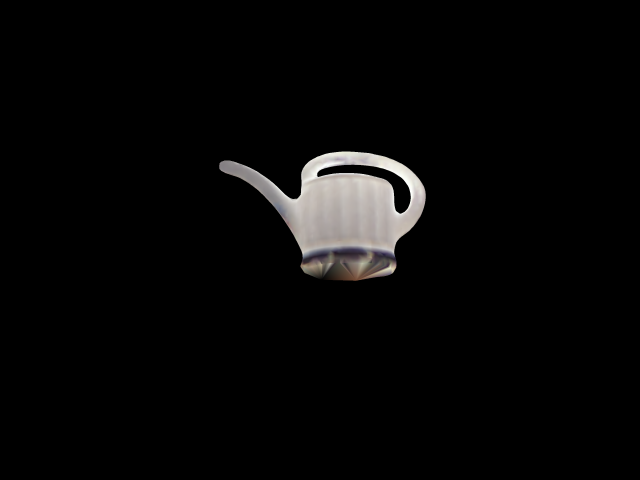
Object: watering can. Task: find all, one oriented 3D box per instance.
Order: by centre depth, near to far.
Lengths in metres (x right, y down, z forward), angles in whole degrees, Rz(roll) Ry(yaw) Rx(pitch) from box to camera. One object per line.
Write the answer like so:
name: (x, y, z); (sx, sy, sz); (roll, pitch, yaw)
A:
watering can: (0.003, -0.043, 0.850); (0.348, 0.228, 0.102); (0, -20, 0)
